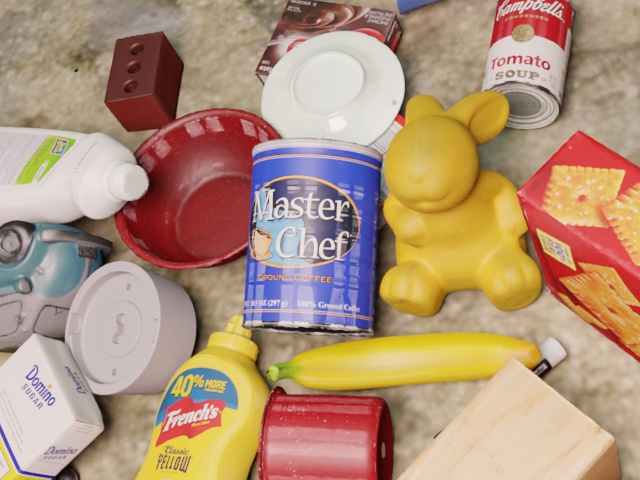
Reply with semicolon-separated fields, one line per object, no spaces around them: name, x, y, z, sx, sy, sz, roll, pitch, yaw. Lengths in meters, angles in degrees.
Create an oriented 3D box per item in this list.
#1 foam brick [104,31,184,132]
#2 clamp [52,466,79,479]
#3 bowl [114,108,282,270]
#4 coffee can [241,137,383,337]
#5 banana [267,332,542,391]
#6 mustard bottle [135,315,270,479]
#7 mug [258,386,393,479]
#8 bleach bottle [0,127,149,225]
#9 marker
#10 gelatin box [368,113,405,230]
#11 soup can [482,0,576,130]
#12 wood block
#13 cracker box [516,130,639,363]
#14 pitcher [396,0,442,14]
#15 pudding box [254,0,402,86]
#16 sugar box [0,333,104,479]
foam brick;-0.168;-0.151;1.025;0.053;0.051;0.078;-6;60;16
clamp;-0.215;0.258;0.795;0.120;0.039;0.171;7;62;59
bowl;-0.095;-0.034;0.929;0.162;0.055;0.162;-9;59;15
coffee can;-0.005;0.001;0.824;0.103;0.102;0.140;0;81;19
banana;0.063;0.093;0.796;0.198;0.069;0.037;-7;98;7
mustard bottle;-0.086;0.147;0.817;0.096;0.058;0.191;-5;57;38
mug;0.007;0.164;0.766;0.081;0.093;0.117;-1;91;13
bleach bottle;-0.248;-0.050;0.947;0.251;0.068;0.102;7;62;40
marker;0.130;0.116;0.784;0.121;0.020;0.020;-39;56;-5
gelatin box;0.054;-0.059;0.907;0.089;0.030;0.073;-42;58;-7
soup can;0.174;-0.153;0.896;0.069;0.068;0.102;4;63;21
wood block;0.096;0.193;0.709;0.206;0.090;0.090;-45;57;-9
cracker box;0.238;0.043;0.702;0.072;0.164;0.214;-44;57;-6
pitcher;0.168;-0.300;0.958;0.243;0.145;0.149;-13;70;8
pudding box;0.009;-0.172;0.982;0.114;0.039;0.090;13;67;26
sugar box;-0.256;0.167;0.851;0.176;0.048;0.093;-41;56;10
